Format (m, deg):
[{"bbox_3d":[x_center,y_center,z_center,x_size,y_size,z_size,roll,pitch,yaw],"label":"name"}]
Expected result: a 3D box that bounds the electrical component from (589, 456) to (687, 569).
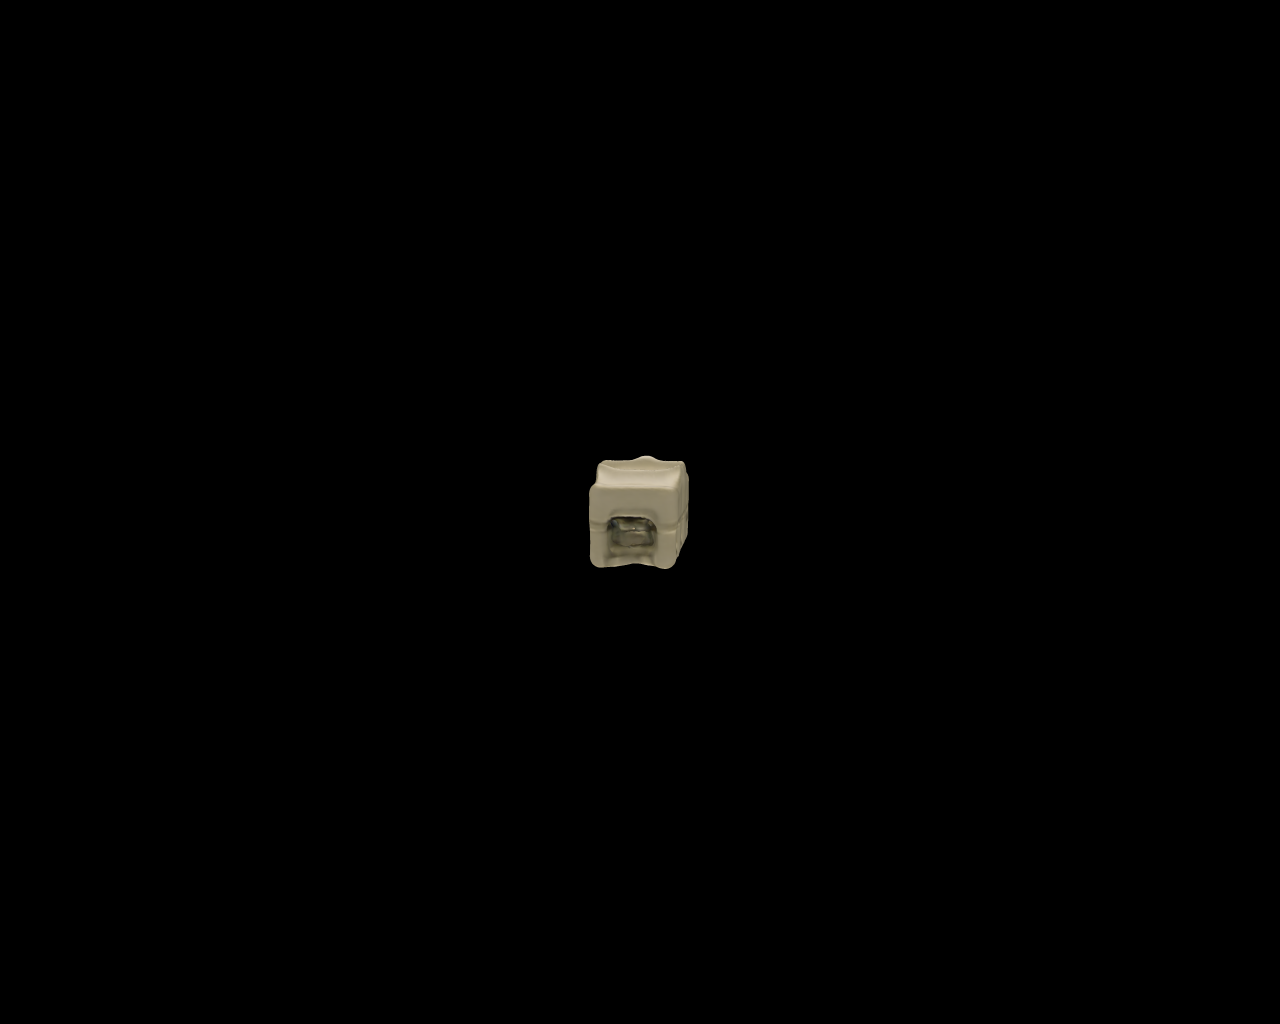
[{"bbox_3d":[0.001,-0.003,0.650,0.050,0.055,0.089,1,9,7],"label":"electrical component"}]
